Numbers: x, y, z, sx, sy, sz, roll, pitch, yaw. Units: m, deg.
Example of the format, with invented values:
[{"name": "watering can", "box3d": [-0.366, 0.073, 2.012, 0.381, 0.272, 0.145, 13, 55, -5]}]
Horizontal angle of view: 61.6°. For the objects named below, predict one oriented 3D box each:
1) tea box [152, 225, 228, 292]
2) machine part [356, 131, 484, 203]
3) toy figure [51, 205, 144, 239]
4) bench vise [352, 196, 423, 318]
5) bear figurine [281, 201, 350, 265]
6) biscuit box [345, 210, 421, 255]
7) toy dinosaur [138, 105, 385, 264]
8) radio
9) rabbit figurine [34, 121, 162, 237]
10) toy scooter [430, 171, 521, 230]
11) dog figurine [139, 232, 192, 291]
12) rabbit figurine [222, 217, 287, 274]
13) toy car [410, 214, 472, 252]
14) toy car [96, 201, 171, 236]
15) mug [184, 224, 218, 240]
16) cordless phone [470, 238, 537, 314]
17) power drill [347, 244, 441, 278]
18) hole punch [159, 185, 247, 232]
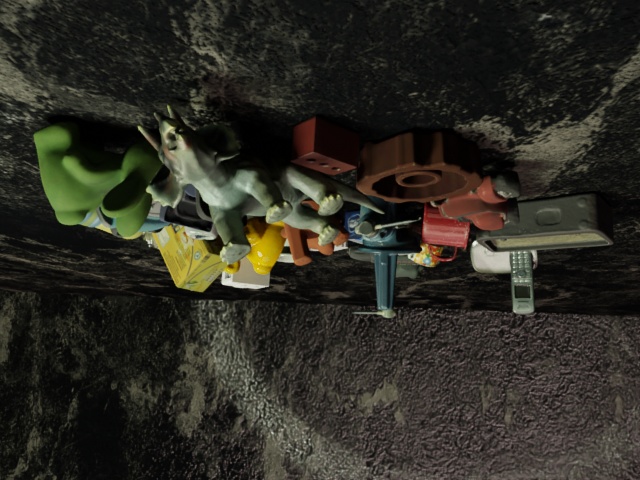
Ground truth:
[{"name": "tea box", "box3d": [-0.244, 0.002, 1.005, 0.098, 0.170, 0.068, -44, 148, 18]}, {"name": "machine part", "box3d": [0.142, -0.102, 0.775, 0.179, 0.056, 0.179, 1, 167, 0]}, {"name": "toy figure", "box3d": [-0.408, -0.055, 1.005, 0.082, 0.089, 0.180, 2, 172, 39]}, {"name": "bench vise", "box3d": [0.121, 0.027, 0.979, 0.129, 0.240, 0.223, 1, -175, 12]}, {"name": "bear figurine", "box3d": [-0.003, -0.007, 1.069, 0.120, 0.132, 0.195, -28, 157, 2]}, {"name": "biscuit box", "box3d": [0.137, -0.015, 1.151, 0.059, 0.063, 0.202, -9, 163, 42]}, {"name": "toy dinosaur", "box3d": [-0.077, -0.080, 0.754, 0.131, 0.192, 0.404, -48, 156, 26]}, {"name": "radio", "box3d": [0.419, -0.027, 1.016, 0.230, 0.073, 0.131, -7, 164, 35]}, {"name": "rabbit figurine", "box3d": [-0.284, -0.092, 0.738, 0.170, 0.159, 0.121, -13, 158, -2]}, {"name": "toy scooter", "box3d": [0.254, -0.060, 0.878, 0.135, 0.075, 0.183, -10, 162, 17]}, {"name": "dog figurine", "box3d": [-0.307, 0.003, 1.234, 0.190, 0.121, 0.172, 41, -169, 6]}, {"name": "rabbit figurine", "box3d": [-0.166, -0.009, 1.093, 0.173, 0.162, 0.122, 28, 169, -25]}, {"name": "toy car", "box3d": [0.257, -0.017, 1.142, 0.089, 0.053, 0.202, 12, 177, 38]}, {"name": "toy car", "box3d": [-0.294, -0.069, 0.905, 0.103, 0.109, 0.161, -24, 166, 25]}, {"name": "mug", "box3d": [-0.198, -0.058, 0.915, 0.081, 0.107, 0.109, 2, 169, -4]}, {"name": "cordless phone", "box3d": [0.429, 0.080, 1.248, 0.147, 0.184, 0.088, -3, 171, 23]}, {"name": "power drill", "box3d": [0.195, 0.044, 1.398, 0.232, 0.086, 0.207, -3, 159, 9]}, {"name": "hole punch", "box3d": [-0.178, -0.072, 0.822, 0.092, 0.115, 0.142, -13, 164, 32]}]
